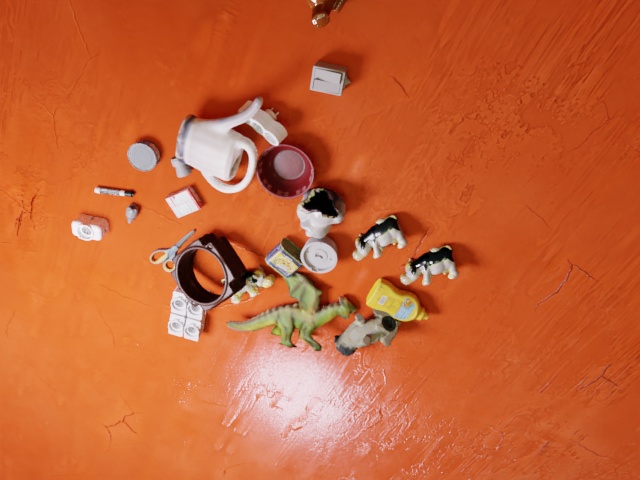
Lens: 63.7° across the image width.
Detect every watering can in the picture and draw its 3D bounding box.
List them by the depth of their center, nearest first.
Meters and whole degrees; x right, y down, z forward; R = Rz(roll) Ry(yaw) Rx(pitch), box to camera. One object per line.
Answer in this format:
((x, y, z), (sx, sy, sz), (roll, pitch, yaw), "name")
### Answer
((-0.263, -0.265, 1.352), (0.224, 0.106, 0.339), (22, 135, 0), "watering can")

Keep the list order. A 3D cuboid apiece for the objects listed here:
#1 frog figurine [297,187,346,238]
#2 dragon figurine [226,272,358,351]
((0.004, -0.073, 1.454), (0.137, 0.125, 0.156), (-3, 156, 2), "frog figurine")
((-0.088, 0.213, 1.632), (0.410, 0.123, 0.240), (10, 103, 2), "dragon figurine")
